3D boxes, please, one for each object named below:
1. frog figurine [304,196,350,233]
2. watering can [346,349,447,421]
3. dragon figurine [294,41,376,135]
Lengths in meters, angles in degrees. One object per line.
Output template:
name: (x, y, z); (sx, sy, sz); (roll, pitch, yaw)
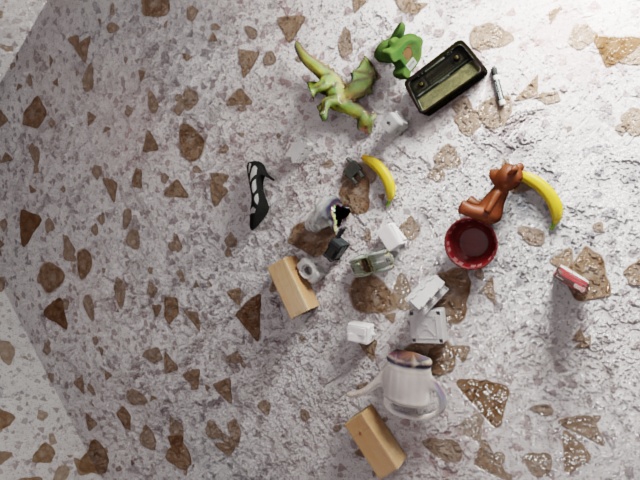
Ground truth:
frog figurine: (0.005, -0.091, 1.804); (0.159, 0.121, 0.140); (2, 61, 37)
watering can: (0.247, 0.469, 1.702); (0.348, 0.104, 0.224); (6, 95, 27)
dragon figurine: (0.076, -0.544, 1.770); (0.242, 0.122, 0.412); (-21, 85, 10)
